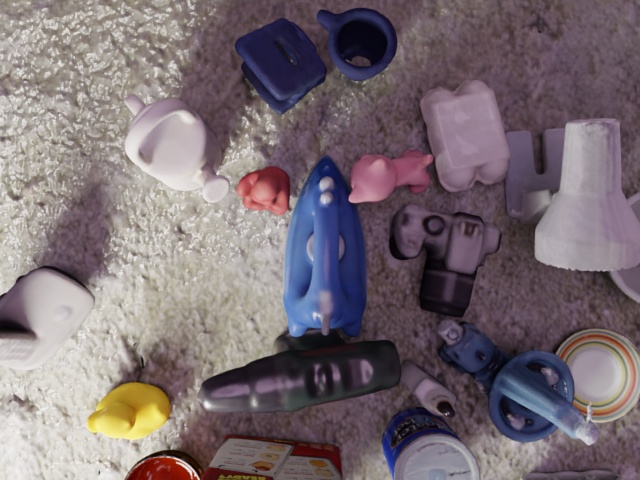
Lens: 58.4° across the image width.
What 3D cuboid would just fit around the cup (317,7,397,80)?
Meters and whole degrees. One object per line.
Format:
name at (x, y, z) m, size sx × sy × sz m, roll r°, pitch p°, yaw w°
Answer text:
cup at (0.044, -0.265, 0.790) m, size 0.118 × 0.095 × 0.092 m, roll 34°, pitch 87°, yaw 1°

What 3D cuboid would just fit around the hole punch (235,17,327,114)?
hole punch at (-0.052, -0.248, 0.790) m, size 0.101 × 0.091 × 0.108 m, roll -39°, pitch 88°, yaw -2°

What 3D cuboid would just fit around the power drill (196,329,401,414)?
power drill at (-0.020, 0.162, 0.712) m, size 0.229 × 0.208 × 0.076 m, roll -9°, pitch 87°, yaw -1°

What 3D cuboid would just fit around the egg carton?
egg carton at (0.203, -0.145, 0.799) m, size 0.107 × 0.069 × 0.150 m, roll -15°, pitch 87°, yaw -1°

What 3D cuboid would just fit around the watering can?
watering can at (-0.184, -0.122, 0.730) m, size 0.173 × 0.194 × 0.101 m, roll 24°, pitch 87°, yaw 1°

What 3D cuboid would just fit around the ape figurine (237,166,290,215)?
ape figurine at (-0.073, -0.068, 0.780) m, size 0.076 × 0.092 × 0.078 m, roll -45°, pitch 88°, yaw -2°

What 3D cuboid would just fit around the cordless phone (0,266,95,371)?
cordless phone at (-0.383, 0.102, 0.721) m, size 0.094 × 0.185 × 0.147 m, roll 39°, pitch 87°, yaw 2°

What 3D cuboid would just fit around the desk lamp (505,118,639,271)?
desk lamp at (0.312, -0.062, 0.725) m, size 0.118 × 0.213 × 0.203 m, roll -5°, pitch 87°, yaw -1°

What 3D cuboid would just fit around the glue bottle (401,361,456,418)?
glue bottle at (0.145, 0.199, 0.730) m, size 0.078 × 0.173 × 0.037 m, roll 38°, pitch 87°, yaw 1°

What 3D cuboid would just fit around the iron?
iron at (0.007, 0.003, 0.753) m, size 0.118 × 0.141 × 0.258 m, roll 0°, pitch 87°, yaw -1°

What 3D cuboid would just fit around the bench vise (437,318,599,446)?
bench vise at (0.234, 0.185, 0.709) m, size 0.207 × 0.219 × 0.121 m, roll 21°, pitch 87°, yaw 0°

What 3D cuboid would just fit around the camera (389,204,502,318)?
camera at (0.163, 0.030, 0.775) m, size 0.143 × 0.101 × 0.137 m, roll 12°, pitch 87°, yaw 0°

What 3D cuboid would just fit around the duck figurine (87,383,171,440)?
duck figurine at (-0.258, 0.236, 0.766) m, size 0.104 × 0.086 × 0.077 m, roll -7°, pitch 87°, yaw -1°

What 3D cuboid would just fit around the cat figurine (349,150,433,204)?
cat figurine at (0.092, -0.089, 0.771) m, size 0.128 × 0.117 × 0.067 m, roll -17°, pitch 87°, yaw -1°

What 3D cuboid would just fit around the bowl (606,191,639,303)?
bowl at (0.460, 0.012, 0.793) m, size 0.167 × 0.074 × 0.167 m, roll 0°, pitch 87°, yaw -1°
